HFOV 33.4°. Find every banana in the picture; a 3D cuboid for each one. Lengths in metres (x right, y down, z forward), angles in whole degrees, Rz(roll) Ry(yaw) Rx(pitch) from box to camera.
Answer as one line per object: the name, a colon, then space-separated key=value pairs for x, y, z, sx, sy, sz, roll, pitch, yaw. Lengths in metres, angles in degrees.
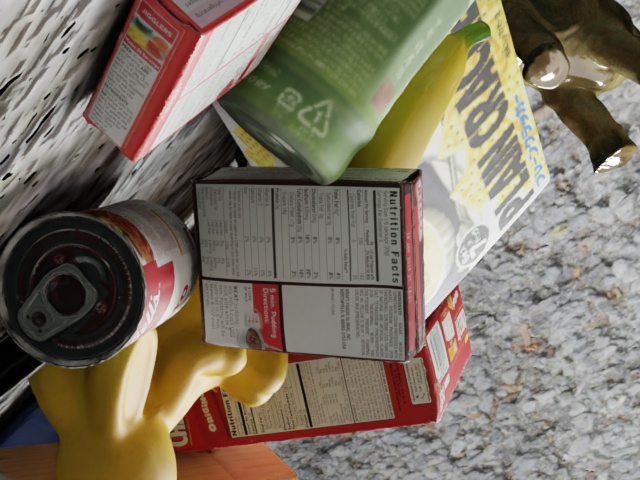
banana: x=0.035 y=-0.025 z=0.558 sx=0.069 sy=0.037 sz=0.198 roll=9 pitch=111 yaw=-44

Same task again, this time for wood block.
wood block: x=-0.131 y=0.198 z=0.766 sx=0.205 sy=0.091 sz=0.090 roll=1 pitch=109 yaw=-35

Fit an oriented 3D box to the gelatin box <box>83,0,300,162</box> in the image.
gelatin box: x=-0.041 y=-0.079 z=0.396 sx=0.089 sy=0.030 sz=0.073 roll=-47 pitch=178 yaw=-42

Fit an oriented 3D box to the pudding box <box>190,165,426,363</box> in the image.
pudding box: x=-0.005 y=0.010 z=0.527 sx=0.039 sy=0.114 sz=0.090 roll=-34 pitch=124 yaw=-67

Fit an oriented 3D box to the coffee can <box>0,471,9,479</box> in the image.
coffee can: x=-0.251 y=0.208 z=0.668 sx=0.141 sy=0.103 sz=0.102 roll=-48 pitch=178 yaw=43

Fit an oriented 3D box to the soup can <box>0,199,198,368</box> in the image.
soup can: x=-0.101 y=0.016 z=0.503 sx=0.068 sy=0.068 sz=0.102 roll=-47 pitch=179 yaw=9

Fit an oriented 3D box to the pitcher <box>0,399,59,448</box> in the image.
pitcher: x=-0.173 y=0.237 z=0.904 sx=0.145 sy=0.243 sz=0.149 roll=-48 pitch=-175 yaw=-3

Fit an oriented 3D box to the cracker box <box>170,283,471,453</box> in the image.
cracker box: x=-0.005 y=0.094 z=0.796 sx=0.214 sy=0.072 sz=0.164 roll=-10 pitch=-172 yaw=17

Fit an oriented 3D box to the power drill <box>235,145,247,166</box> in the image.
power drill: x=-0.014 y=-0.066 z=0.820 sx=0.184 sy=0.057 sz=0.188 roll=-36 pitch=174 yaw=-33

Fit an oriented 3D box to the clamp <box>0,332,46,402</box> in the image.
clamp: x=-0.187 y=0.088 z=0.517 sx=0.172 sy=0.039 sz=0.120 roll=-42 pitch=170 yaw=18
